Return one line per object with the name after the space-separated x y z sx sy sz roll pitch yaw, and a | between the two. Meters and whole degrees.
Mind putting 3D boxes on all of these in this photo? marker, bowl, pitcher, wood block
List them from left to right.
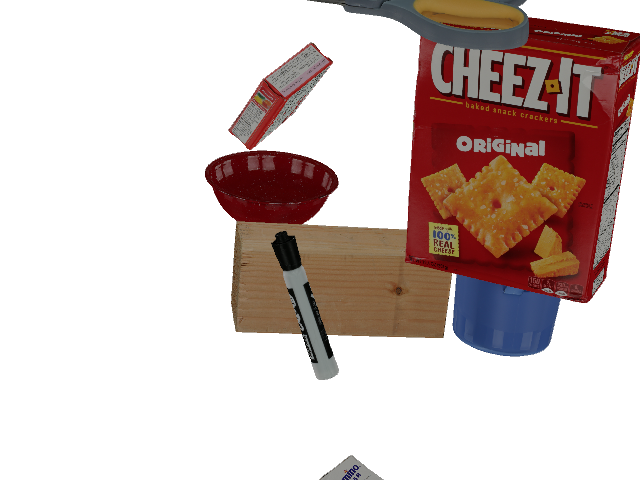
-0.061 -0.055 1.292 0.162 0.055 0.162 4 26 -2 | bowl
-0.012 0.049 0.813 0.020 0.121 0.020 -16 17 5 | marker
0.018 0.039 1.064 0.206 0.091 0.090 3 16 -9 | wood block
0.208 -0.002 1.129 0.148 0.243 0.145 -9 22 -39 | pitcher

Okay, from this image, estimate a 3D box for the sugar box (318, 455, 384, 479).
0.073 0.248 0.817 0.048 0.093 0.176 -34 38 -28 | sugar box

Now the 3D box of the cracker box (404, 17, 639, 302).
0.159 -0.069 0.870 0.164 0.214 0.072 14 29 24 | cracker box

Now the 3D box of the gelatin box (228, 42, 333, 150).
-0.036 -0.131 0.958 0.089 0.030 0.073 -47 -1 -45 | gelatin box

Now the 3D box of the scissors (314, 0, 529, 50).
0.040 -0.157 0.664 0.202 0.016 0.096 20 44 25 | scissors
